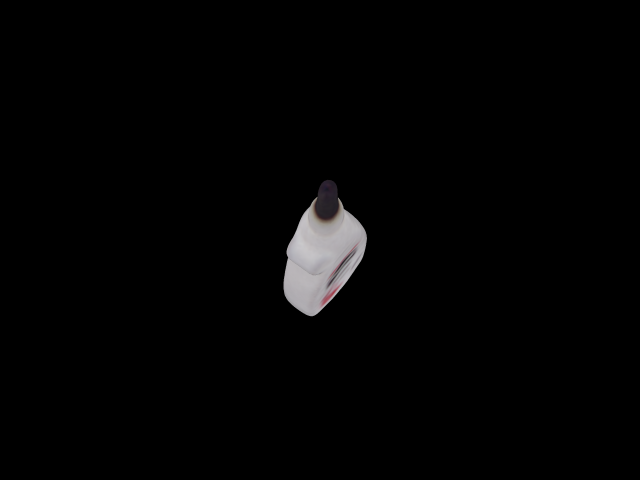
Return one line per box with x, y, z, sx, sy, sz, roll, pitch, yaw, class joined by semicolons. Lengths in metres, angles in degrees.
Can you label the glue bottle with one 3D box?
0.004;0.001;0.400;0.037;0.173;0.078;33;74;11;glue bottle
